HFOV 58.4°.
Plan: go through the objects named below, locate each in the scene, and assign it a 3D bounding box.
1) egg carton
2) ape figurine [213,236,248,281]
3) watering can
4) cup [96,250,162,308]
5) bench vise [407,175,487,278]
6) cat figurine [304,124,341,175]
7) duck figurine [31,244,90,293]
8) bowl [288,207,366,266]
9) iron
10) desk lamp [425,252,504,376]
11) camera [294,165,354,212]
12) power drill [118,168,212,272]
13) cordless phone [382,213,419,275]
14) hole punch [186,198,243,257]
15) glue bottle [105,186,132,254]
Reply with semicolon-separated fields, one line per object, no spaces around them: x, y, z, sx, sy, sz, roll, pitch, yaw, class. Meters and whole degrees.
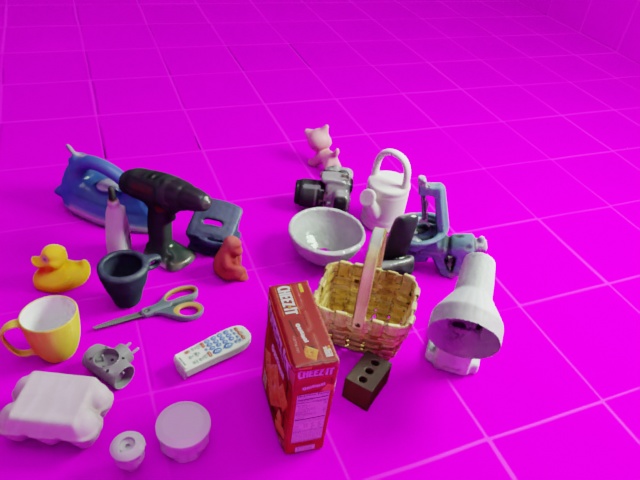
-0.394;0.255;0.860;0.150;0.069;0.107;6;38;-2;egg carton
-0.178;0.032;1.159;0.076;0.092;0.078;10;38;3;ape figurine
0.155;-0.116;1.319;0.100;0.194;0.173;15;39;9;watering can
-0.352;0.075;1.073;0.118;0.095;0.091;-21;46;-31;cup
0.251;-0.036;1.215;0.207;0.220;0.121;2;39;-7;bench vise
0.010;-0.245;1.518;0.067;0.118;0.127;-19;46;-30;cat figurine
-0.496;0.046;1.092;0.105;0.086;0.077;-8;41;-19;duck figurine
0.011;0.004;1.240;0.167;0.075;0.167;5;38;-4;bowl
-0.457;-0.115;1.256;0.257;0.141;0.119;21;40;16;iron
0.250;0.139;1.000;0.117;0.213;0.203;15;39;10;desk lamp
0.009;-0.127;1.384;0.137;0.101;0.143;7;38;-1;camera
-0.302;-0.044;1.140;0.229;0.208;0.076;26;42;22;power drill
0.123;0.024;1.146;0.148;0.185;0.094;-14;43;-25;cordless phone
-0.224;-0.026;1.225;0.108;0.091;0.101;12;39;6;hole punch
-0.404;-0.034;1.138;0.037;0.173;0.078;2;39;-6;glue bottle
